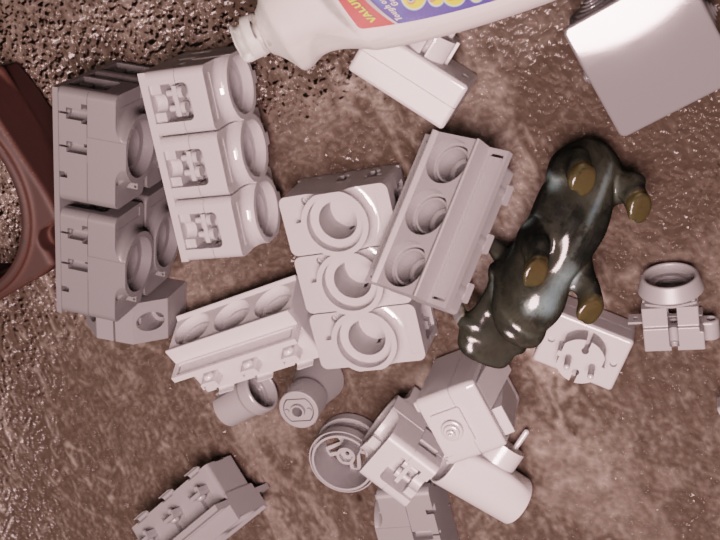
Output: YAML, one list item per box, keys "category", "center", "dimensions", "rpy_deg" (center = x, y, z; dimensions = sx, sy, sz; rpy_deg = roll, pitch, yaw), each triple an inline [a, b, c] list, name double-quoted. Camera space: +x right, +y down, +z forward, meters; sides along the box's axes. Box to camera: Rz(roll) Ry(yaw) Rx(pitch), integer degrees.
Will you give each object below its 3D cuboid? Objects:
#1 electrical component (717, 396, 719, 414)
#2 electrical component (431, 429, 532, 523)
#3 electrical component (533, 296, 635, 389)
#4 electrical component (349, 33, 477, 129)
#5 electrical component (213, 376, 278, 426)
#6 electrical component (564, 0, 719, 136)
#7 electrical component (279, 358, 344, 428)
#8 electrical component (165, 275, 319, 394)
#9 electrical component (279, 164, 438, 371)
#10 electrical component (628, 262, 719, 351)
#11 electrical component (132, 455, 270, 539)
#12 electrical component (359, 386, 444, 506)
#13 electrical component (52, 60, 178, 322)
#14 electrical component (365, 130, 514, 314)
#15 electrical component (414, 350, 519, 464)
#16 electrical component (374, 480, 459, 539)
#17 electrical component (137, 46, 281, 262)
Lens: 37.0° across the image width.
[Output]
- category: "electrical component"
  center: [0.321, 0.116, 0.821]
  dimensions: [0.057, 0.058, 0.078]
  rpy_deg: [-38, 97, 29]
- category: "electrical component"
  center: [0.112, 0.162, 0.906]
  dimensions: [0.077, 0.043, 0.079]
  rpy_deg: [32, 96, -15]
- category: "electrical component"
  center: [0.172, 0.063, 0.832]
  dimensions: [0.066, 0.076, 0.047]
  rpy_deg: [22, 116, 7]
- category: "electrical component"
  center: [0.049, -0.161, 0.794]
  dimensions: [0.083, 0.047, 0.075]
  rpy_deg: [33, 116, 1]
- category: "electrical component"
  center: [-0.103, 0.114, 0.956]
  dimensions: [0.046, 0.040, 0.040]
  rpy_deg: [-31, 100, 30]
- category: "electrical component"
  center: [0.201, -0.155, 0.746]
  dimensions: [0.100, 0.048, 0.099]
  rpy_deg: [-27, 108, 22]
- category: "electrical component"
  center: [-0.044, 0.106, 0.920]
  dimensions: [0.044, 0.065, 0.044]
  rpy_deg: [6, 113, 14]
- category: "electrical component"
  center: [-0.094, 0.057, 0.915]
  dimensions: [0.121, 0.078, 0.063]
  rpy_deg: [-19, 127, 22]
- category: "electrical component"
  center: [0.000, 0.000, 0.866]
  dimensions: [0.089, 0.061, 0.150]
  rpy_deg: [-7, 109, 19]
- category: "electrical component"
  center: [0.237, 0.028, 0.817]
  dimensions: [0.066, 0.048, 0.055]
  rpy_deg: [-4, 118, 18]
- category: "electrical component"
  center: [-0.153, 0.230, 1.003]
  dimensions: [0.121, 0.079, 0.063]
  rpy_deg: [-42, 74, 26]
- category: "electrical component"
  center: [0.038, 0.143, 0.897]
  dimensions: [0.056, 0.089, 0.050]
  rpy_deg: [37, 117, -1]
- category: "electrical component"
  center: [-0.194, -0.064, 0.873]
  dimensions: [0.060, 0.105, 0.186]
  rpy_deg: [11, 114, 12]
- category: "electrical component"
  center: [0.064, -0.033, 0.799]
  dimensions: [0.079, 0.063, 0.121]
  rpy_deg: [19, 84, 41]
- category: "electrical component"
  center: [0.090, 0.107, 0.863]
  dimensions: [0.061, 0.096, 0.061]
  rpy_deg: [-24, 103, 23]
- category: "electrical component"
  center: [0.048, 0.220, 0.948]
  dimensions: [0.056, 0.050, 0.089]
  rpy_deg: [-9, 109, 19]
- category: "electrical component"
  center: [-0.111, -0.093, 0.845]
  dimensions: [0.062, 0.089, 0.150]
  rpy_deg: [-4, 110, 18]
